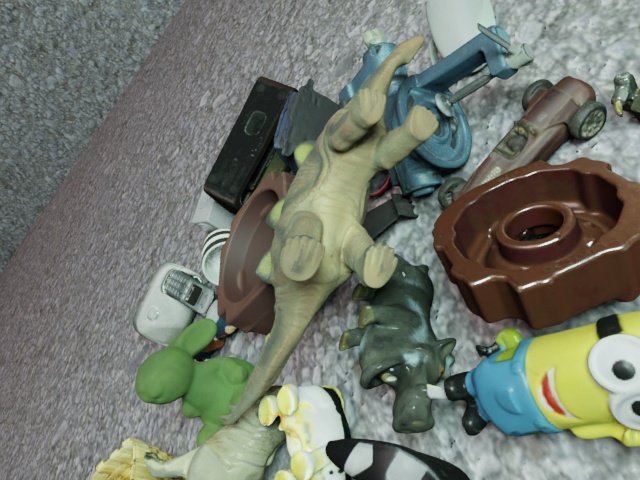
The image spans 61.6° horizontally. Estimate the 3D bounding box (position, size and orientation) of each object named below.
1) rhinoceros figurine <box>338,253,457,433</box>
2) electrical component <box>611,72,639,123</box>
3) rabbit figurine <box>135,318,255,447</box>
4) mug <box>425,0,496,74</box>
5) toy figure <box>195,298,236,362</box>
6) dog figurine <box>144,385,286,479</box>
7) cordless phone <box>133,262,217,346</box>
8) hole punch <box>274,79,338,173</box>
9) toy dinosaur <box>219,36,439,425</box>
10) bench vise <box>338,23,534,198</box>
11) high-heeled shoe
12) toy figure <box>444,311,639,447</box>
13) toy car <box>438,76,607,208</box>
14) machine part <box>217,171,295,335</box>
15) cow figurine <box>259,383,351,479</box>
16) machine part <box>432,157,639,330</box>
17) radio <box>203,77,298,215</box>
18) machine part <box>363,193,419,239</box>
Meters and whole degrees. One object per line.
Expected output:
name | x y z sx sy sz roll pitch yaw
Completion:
rhinoceros figurine | 0.081 0.100 0.542 0.190 0.112 0.073 -81 16 -48
electrical component | 0.306 -0.124 0.461 0.078 0.045 0.102 -53 35 13
rabbit figurine | -0.163 0.185 0.729 0.121 0.170 0.159 -39 40 28
mug | 0.180 -0.266 0.703 0.109 0.081 0.107 -44 45 49
toy figure | -0.168 0.140 0.871 0.154 0.058 0.064 -49 13 19
dog figurine | -0.091 0.282 0.653 0.190 0.172 0.121 -27 40 -13
cordless phone | -0.246 0.128 0.960 0.184 0.088 0.146 16 78 51
hole punch | -0.019 -0.167 0.857 0.092 0.115 0.142 -12 56 57
toy dinosaur | -0.001 -0.002 0.565 0.471 0.105 0.199 -65 16 -3
bench vise | 0.132 -0.175 0.627 0.241 0.129 0.223 -26 65 50
high-heeled shoe | 0.088 0.250 0.431 0.249 0.086 0.145 -4 60 44
toy figure | 0.187 0.105 0.416 0.180 0.082 0.089 -30 17 46
toy car | 0.201 -0.085 0.564 0.202 0.053 0.089 -48 39 15
machine part | -0.067 0.020 0.778 0.201 0.087 0.201 -47 34 37
cow figurine | 0.003 0.233 0.562 0.068 0.098 0.167 -45 50 37
machine part | 0.187 -0.001 0.460 0.179 0.056 0.179 -21 30 13
radio | -0.099 -0.150 0.914 0.073 0.131 0.229 23 85 19
machine part | 0.064 -0.014 0.701 0.139 0.039 0.084 -34 37 36
